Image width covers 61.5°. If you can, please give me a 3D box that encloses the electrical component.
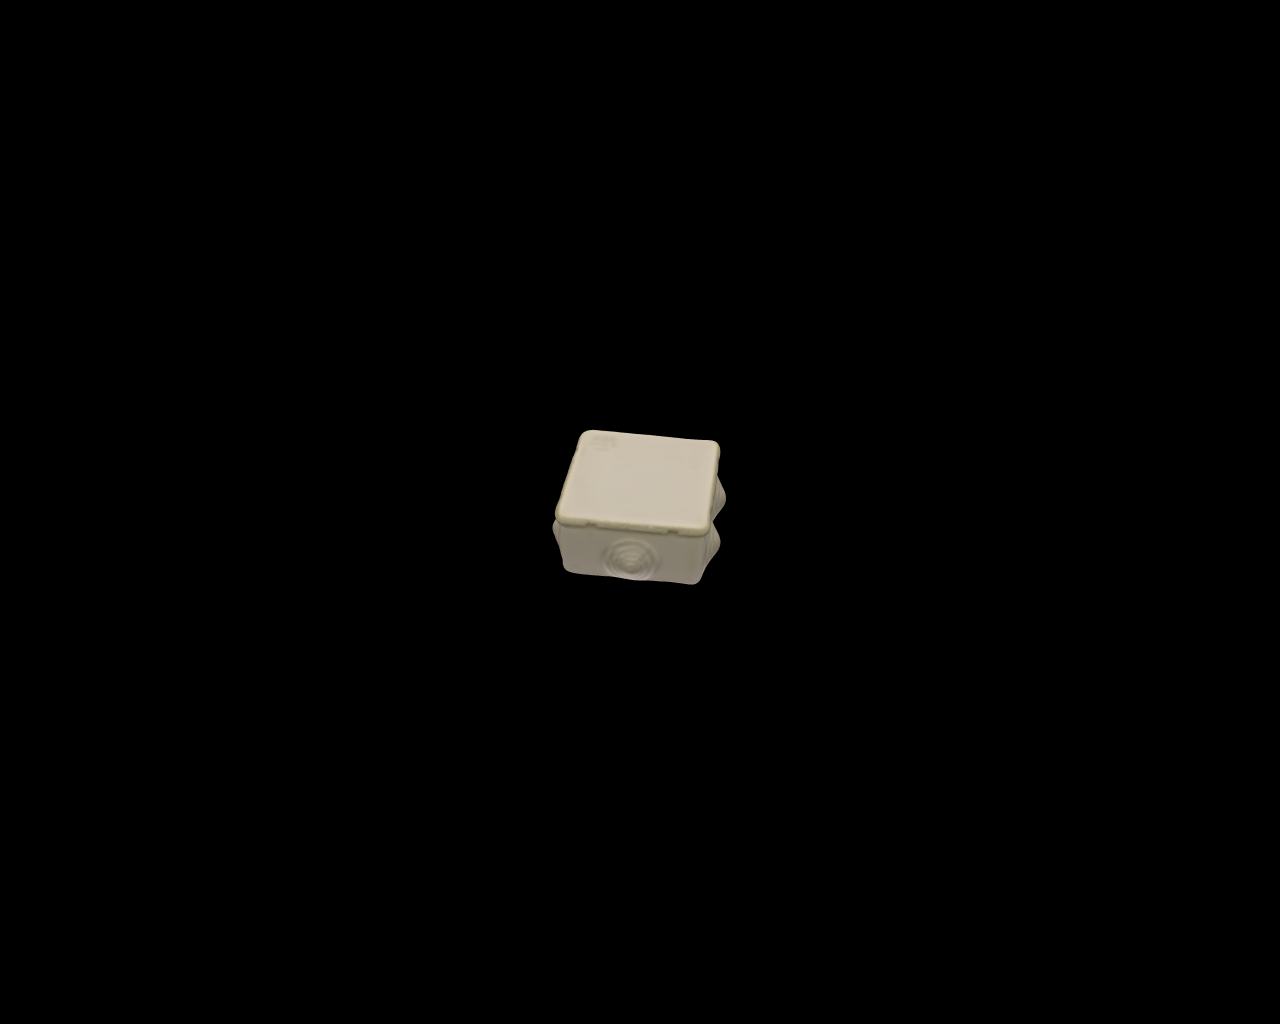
[{"bbox_3d":[0.001,-0.003,0.650,0.100,0.048,0.100,5,40,6],"label":"electrical component"}]
